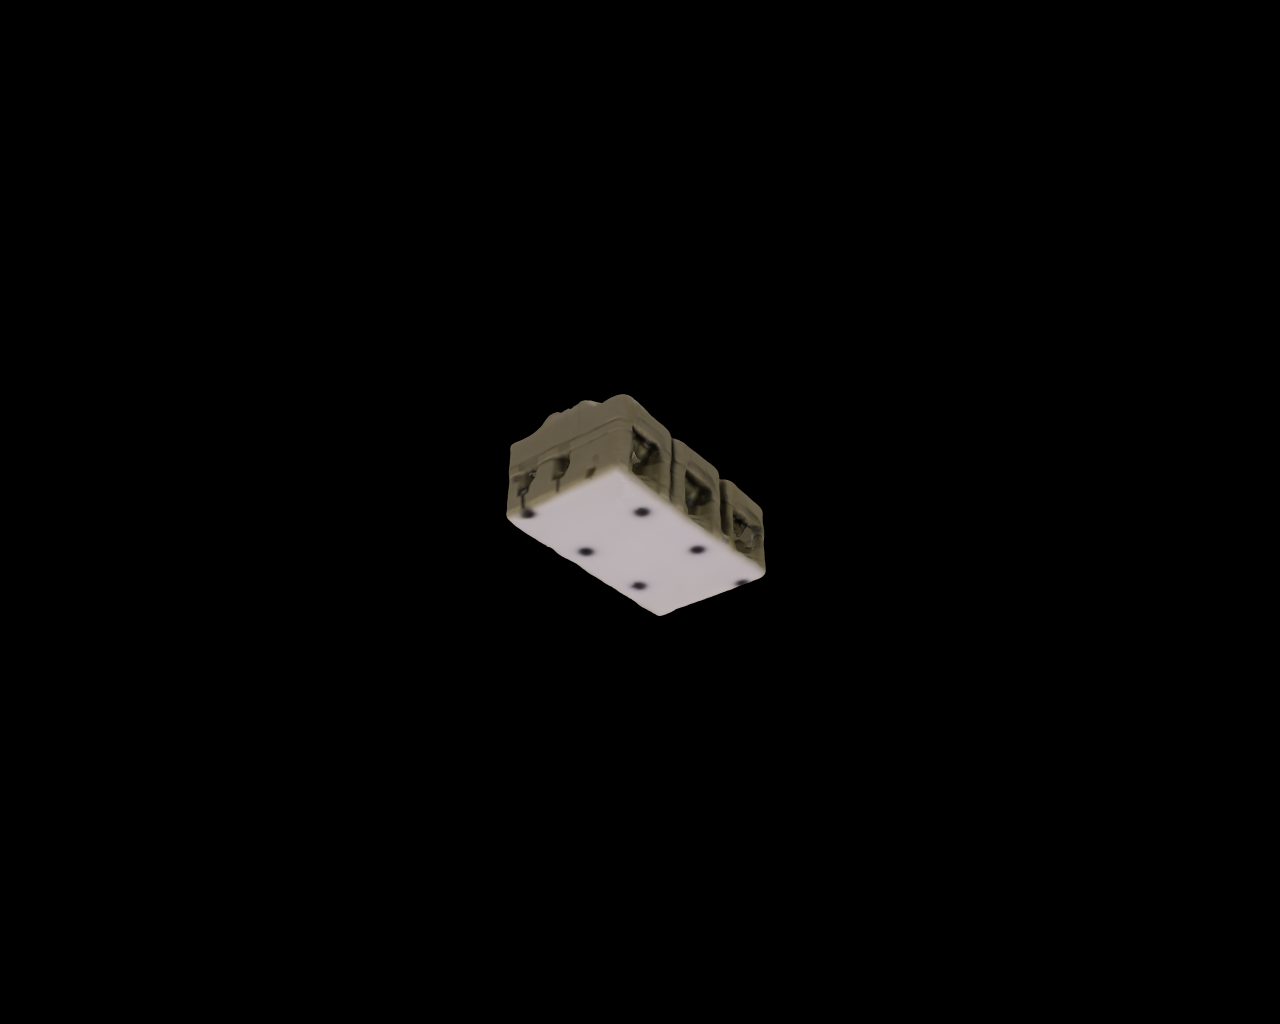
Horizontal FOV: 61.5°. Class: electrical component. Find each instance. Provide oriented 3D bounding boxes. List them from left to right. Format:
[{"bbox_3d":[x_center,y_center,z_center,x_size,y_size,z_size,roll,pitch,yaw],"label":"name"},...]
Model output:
[{"bbox_3d":[0.001,-0.003,0.650,0.089,0.062,0.150,-22,-39,30],"label":"electrical component"}]
